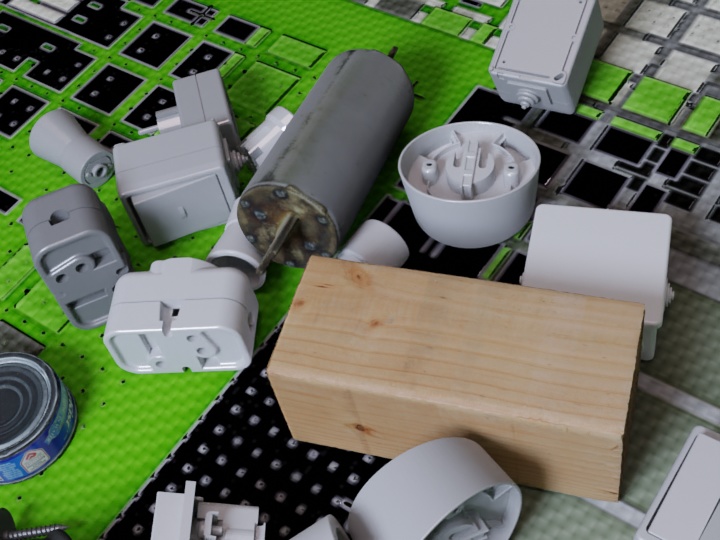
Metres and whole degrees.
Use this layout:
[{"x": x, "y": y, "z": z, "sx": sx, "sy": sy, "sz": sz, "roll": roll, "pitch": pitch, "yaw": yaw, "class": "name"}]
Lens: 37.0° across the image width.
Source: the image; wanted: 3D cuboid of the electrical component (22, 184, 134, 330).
[{"x": -0.196, "y": -0.012, "z": 0.756, "sx": 0.054, "sy": 0.095, "sz": 0.059, "roll": -22, "pitch": 52, "yaw": -6, "class": "electrical component"}]

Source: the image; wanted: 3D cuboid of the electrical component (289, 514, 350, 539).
[{"x": -0.019, "y": 0.191, "z": 0.564, "sx": 0.060, "sy": 0.108, "sz": 0.108, "roll": -26, "pitch": 53, "yaw": -2, "class": "electrical component"}]

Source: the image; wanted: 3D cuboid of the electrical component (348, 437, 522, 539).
[{"x": 0.043, "y": 0.143, "z": 0.593, "sx": 0.099, "sy": 0.099, "sz": 0.064, "roll": -27, "pitch": 47, "yaw": -10, "class": "electrical component"}]

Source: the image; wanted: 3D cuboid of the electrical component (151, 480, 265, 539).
[{"x": -0.089, "y": 0.191, "z": 0.597, "sx": 0.063, "sy": 0.078, "sz": 0.121, "roll": 7, "pitch": 52, "yaw": -8, "class": "electrical component"}]

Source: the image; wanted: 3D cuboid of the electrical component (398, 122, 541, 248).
[{"x": 0.079, "y": -0.065, "z": 0.764, "sx": 0.099, "sy": 0.064, "sz": 0.099, "roll": -5, "pitch": 52, "yaw": 7, "class": "electrical component"}]

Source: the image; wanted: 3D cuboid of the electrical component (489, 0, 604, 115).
[{"x": 0.143, "y": -0.163, "z": 0.825, "sx": 0.062, "sy": 0.061, "sz": 0.096, "roll": 16, "pitch": 79, "yaw": 23, "class": "electrical component"}]

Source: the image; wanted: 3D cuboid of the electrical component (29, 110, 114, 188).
[{"x": -0.228, "y": -0.094, "z": 0.861, "sx": 0.065, "sy": 0.044, "sz": 0.044, "roll": 36, "pitch": 67, "yaw": 26, "class": "electrical component"}]

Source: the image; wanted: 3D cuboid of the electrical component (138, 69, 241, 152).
[{"x": -0.138, "y": -0.113, "z": 0.853, "sx": 0.077, "sy": 0.047, "sz": 0.065, "roll": -16, "pitch": 52, "yaw": -2, "class": "electrical component"}]

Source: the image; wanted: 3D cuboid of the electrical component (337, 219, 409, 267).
[{"x": 0.000, "y": 0.000, "z": 0.745, "sx": 0.040, "sy": 0.040, "sz": 0.078, "roll": 28, "pitch": 63, "yaw": 28, "class": "electrical component"}]

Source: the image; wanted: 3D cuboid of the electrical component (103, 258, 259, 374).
[{"x": -0.120, "y": 0.031, "z": 0.736, "sx": 0.095, "sy": 0.053, "sz": 0.059, "roll": -3, "pitch": 53, "yaw": 9, "class": "electrical component"}]

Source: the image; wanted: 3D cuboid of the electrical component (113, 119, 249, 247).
[{"x": -0.129, "y": -0.064, "z": 0.805, "sx": 0.096, "sy": 0.061, "sz": 0.061, "roll": -15, "pitch": 52, "yaw": -1, "class": "electrical component"}]

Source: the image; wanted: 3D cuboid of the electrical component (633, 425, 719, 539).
[{"x": 0.198, "y": 0.133, "z": 0.592, "sx": 0.062, "sy": 0.061, "sz": 0.096, "roll": 25, "pitch": 61, "yaw": 26, "class": "electrical component"}]

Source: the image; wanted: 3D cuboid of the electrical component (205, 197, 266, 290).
[{"x": -0.082, "y": -0.022, "z": 0.778, "sx": 0.044, "sy": 0.044, "sz": 0.065, "roll": 3, "pitch": 49, "yaw": 13, "class": "electrical component"}]

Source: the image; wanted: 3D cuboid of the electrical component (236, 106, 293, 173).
[{"x": -0.067, "y": -0.097, "z": 0.834, "sx": 0.046, "sy": 0.040, "sz": 0.040, "roll": -43, "pitch": 57, "yaw": -14, "class": "electrical component"}]

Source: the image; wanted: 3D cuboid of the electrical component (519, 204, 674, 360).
[{"x": 0.154, "y": 0.008, "z": 0.703, "sx": 0.100, "sy": 0.048, "sz": 0.099, "roll": 6, "pitch": 55, "yaw": 15, "class": "electrical component"}]
